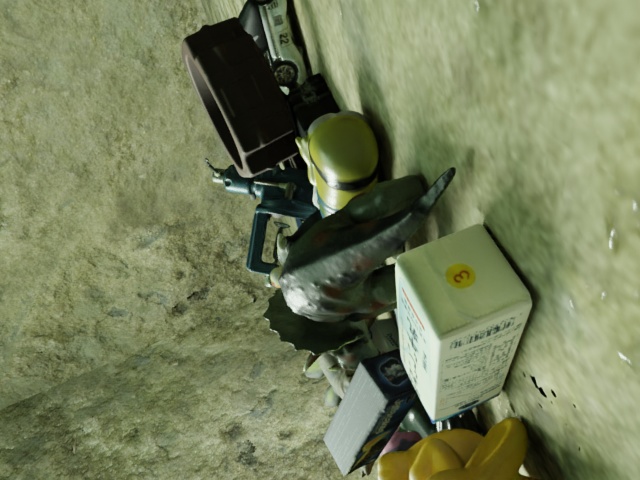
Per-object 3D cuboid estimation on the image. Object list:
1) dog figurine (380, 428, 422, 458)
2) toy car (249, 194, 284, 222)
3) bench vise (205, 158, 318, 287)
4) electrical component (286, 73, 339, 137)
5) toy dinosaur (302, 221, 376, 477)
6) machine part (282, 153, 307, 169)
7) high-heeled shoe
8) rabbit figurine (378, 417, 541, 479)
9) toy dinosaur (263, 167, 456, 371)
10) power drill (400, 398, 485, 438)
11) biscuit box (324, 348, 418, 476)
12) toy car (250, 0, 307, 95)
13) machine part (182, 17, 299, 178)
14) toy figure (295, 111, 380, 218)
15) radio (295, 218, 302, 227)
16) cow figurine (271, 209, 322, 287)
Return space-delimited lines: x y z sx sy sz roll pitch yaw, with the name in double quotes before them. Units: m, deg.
"dog figurine" 0.170 0.348 0.898 0.108 0.192 0.219 68 -150 -42
"toy car" -0.094 -0.095 1.073 0.053 0.089 0.202 67 174 -28
"bench vise" -0.089 -0.042 0.923 0.129 0.224 0.240 -147 67 -85
"electrical component" 0.000 -0.140 0.739 0.134 0.058 0.115 83 165 -68
"toy dinosaur" 0.030 0.148 0.913 0.198 0.105 0.471 -37 56 55
"machine part" -0.035 -0.149 1.040 0.179 0.056 0.179 157 89 -83
"high-heeled shoe" -0.067 -0.248 0.847 0.145 0.086 0.248 61 176 17
"rabbit figurine" 0.133 0.240 0.492 0.173 0.162 0.122 24 -140 -66
"toy dinosaur" 0.022 0.039 0.562 0.404 0.192 0.131 77 167 -66
"power drill" 0.162 0.248 0.711 0.231 0.086 0.207 69 167 -20
"biscuit box" 0.065 0.228 0.702 0.063 0.059 0.202 54 143 34
"toy car" -0.061 -0.293 0.727 0.074 0.056 0.201 -110 3 -47
"machine part" -0.113 -0.195 0.762 0.200 0.087 0.201 64 168 -12
"toy figure" 0.034 -0.065 0.610 0.089 0.082 0.180 49 160 36
"radio" 0.003 -0.001 1.189 0.229 0.073 0.131 76 168 -67
"cow figurine" -0.003 -0.002 0.742 0.068 0.167 0.098 68 177 -78
